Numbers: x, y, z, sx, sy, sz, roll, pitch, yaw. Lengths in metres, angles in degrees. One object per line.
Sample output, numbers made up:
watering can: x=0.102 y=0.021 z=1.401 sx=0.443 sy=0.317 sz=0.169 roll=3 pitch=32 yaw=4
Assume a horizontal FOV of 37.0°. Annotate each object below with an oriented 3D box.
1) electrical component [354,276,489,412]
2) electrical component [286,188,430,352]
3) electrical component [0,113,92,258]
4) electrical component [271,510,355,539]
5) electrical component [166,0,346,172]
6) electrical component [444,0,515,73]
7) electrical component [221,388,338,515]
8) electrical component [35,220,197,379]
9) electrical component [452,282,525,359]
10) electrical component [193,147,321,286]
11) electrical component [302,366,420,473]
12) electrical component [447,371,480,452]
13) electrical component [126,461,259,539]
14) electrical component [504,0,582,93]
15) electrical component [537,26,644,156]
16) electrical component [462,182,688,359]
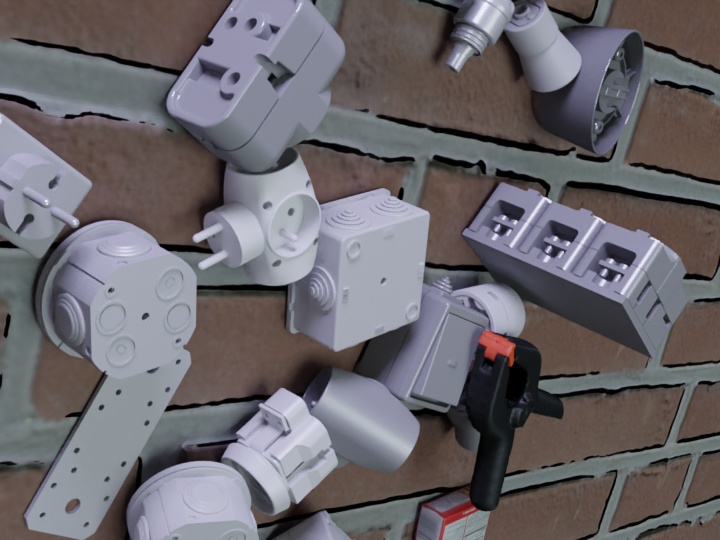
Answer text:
electrical component: x=0.052 y=0.052 z=0.803 sx=0.062 sy=0.061 sz=0.096 roll=23 pitch=92 yaw=-50
electrical component: x=0.000 y=0.000 z=0.729 sx=0.100 sy=0.048 sz=0.099 roll=-18 pitch=123 yaw=-41
electrical component: x=-0.161 y=-0.038 z=0.513 sx=0.047 sy=0.077 sz=0.066 roll=-57 pitch=140 yaw=-8
electrical component: x=-0.030 y=0.229 z=0.792 sx=0.061 sy=0.096 sz=0.061 roll=-31 pitch=136 yaw=4
electrical component: x=-0.055 y=-0.107 z=0.610 sx=0.095 sy=0.054 sz=0.059 roll=-57 pitch=140 yaw=-8
electrical component: x=0.078 y=-0.164 z=0.740 sx=0.035 sy=0.035 sz=0.061 roll=35 pitch=85 yaw=-50
electrical component: x=-0.056 y=0.128 z=0.729 sx=0.057 sy=0.058 sz=0.078 roll=-41 pitch=135 yaw=-29
electrical component: x=-0.132 y=0.017 z=0.593 sx=0.080 sy=0.051 sz=0.080 roll=-24 pitch=126 yaw=-38
electrical component: x=0.098 y=0.038 z=0.851 sx=0.047 sy=0.055 sz=0.055 roll=-16 pitch=120 yaw=-46
electrical component: x=-0.067 y=-0.026 z=0.647 sx=0.079 sy=0.044 sz=0.077 roll=-31 pitch=130 yaw=-33
electrical component: x=-0.011 y=0.116 z=0.770 sx=0.077 sy=0.044 sz=0.079 roll=34 pitch=127 yaw=-14
electrical component: x=0.095 y=0.118 z=0.896 sx=0.045 sy=0.045 sz=0.055 roll=-44 pitch=135 yaw=-23
electrical component: x=-0.105 y=0.165 z=0.683 sx=0.080 sy=0.051 sz=0.080 roll=-11 pitch=128 yaw=-15
electrical component: x=0.131 y=-0.168 z=0.790 sx=0.044 sy=0.044 sz=0.065 roll=-54 pitch=134 yaw=-12
electrical component: x=0.187 y=-0.143 z=0.844 sx=0.099 sy=0.064 sz=0.099 roll=-24 pitch=126 yaw=-38
electrical component: x=0.167 y=-0.005 z=0.828 sx=0.061 sy=0.150 sz=0.089 roll=-54 pitch=139 yaw=-11
